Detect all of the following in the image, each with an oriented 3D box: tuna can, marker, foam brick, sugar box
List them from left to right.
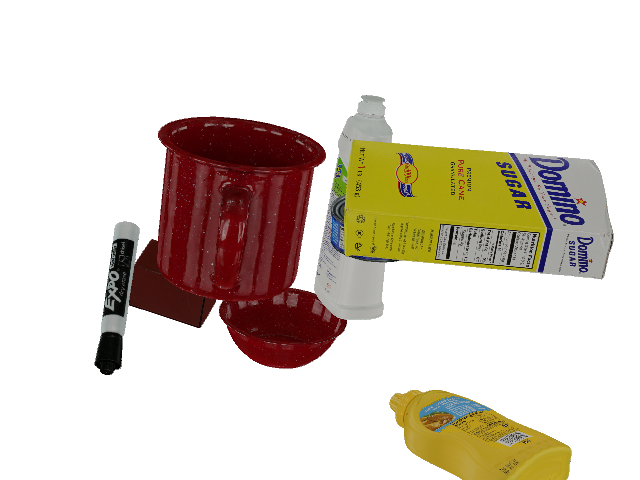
[{"bbox_3d":[-0.148,0.041,0.778,0.020,0.121,0.020,1,-32,1],"label":"marker"},{"bbox_3d":[-0.144,0.043,1.057,0.078,0.051,0.053,18,33,6],"label":"foam brick"},{"bbox_3d":[0.051,-0.013,0.950,0.086,0.034,0.086,1,25,-1],"label":"tuna can"},{"bbox_3d":[0.105,-0.024,0.735,0.176,0.048,0.093,3,38,4],"label":"sugar box"}]

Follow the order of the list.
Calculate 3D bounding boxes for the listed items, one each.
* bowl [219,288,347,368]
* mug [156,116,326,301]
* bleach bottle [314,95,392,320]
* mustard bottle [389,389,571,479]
[{"bbox_3d":[-0.049,0.116,1.348,0.162,0.055,0.162,5,22,-2],"label":"bowl"},{"bbox_3d":[-0.048,-0.013,0.591,0.093,0.081,0.117,6,21,-7],"label":"mug"},{"bbox_3d":[0.047,-0.041,1.241,0.068,0.251,0.103,-1,21,-22],"label":"bleach bottle"},{"bbox_3d":[0.138,0.189,1.028,0.096,0.058,0.192,-15,25,-38],"label":"mustard bottle"}]
